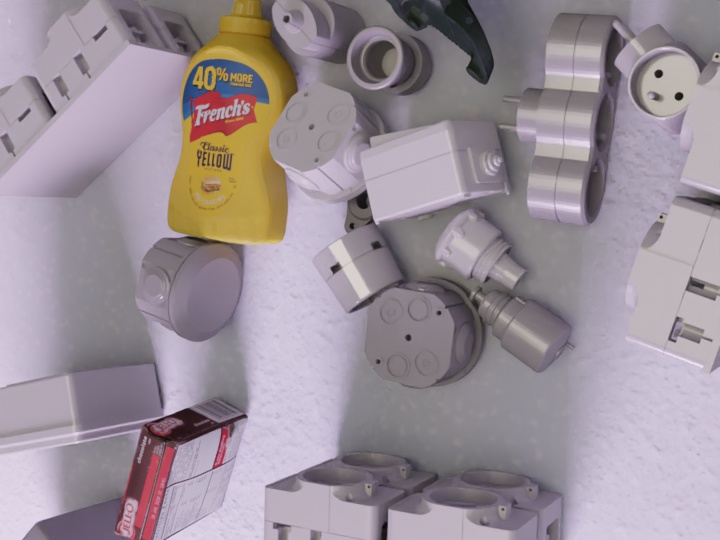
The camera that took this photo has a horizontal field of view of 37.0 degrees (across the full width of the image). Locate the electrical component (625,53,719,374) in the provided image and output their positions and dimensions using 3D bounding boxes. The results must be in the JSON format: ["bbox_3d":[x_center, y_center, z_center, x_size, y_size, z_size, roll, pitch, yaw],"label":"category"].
[{"bbox_3d":[0.222,-0.041,0.647,0.060,0.105,0.186,22,102,25],"label":"electrical component"}]

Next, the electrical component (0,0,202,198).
[{"bbox_3d":[-0.225,-0.139,0.877,0.186,0.105,0.060,-38,75,24],"label":"electrical component"}]

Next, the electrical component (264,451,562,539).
[{"bbox_3d":[0.037,0.175,0.756,0.186,0.105,0.060,4,94,27],"label":"electrical component"}]

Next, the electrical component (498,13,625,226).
[{"bbox_3d":[0.129,-0.103,0.723,0.074,0.052,0.138,10,97,27],"label":"electrical component"}]

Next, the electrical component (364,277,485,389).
[{"bbox_3d":[0.045,0.046,0.775,0.080,0.051,0.080,2,93,28],"label":"electrical component"}]

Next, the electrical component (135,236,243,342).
[{"bbox_3d":[-0.134,0.013,0.853,0.051,0.080,0.080,19,101,31],"label":"electrical component"}]

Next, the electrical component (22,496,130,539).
[{"bbox_3d":[-0.247,0.253,0.908,0.108,0.109,0.056,-49,69,21],"label":"electrical component"}]

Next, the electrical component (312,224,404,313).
[{"bbox_3d":[0.000,0.000,0.796,0.055,0.055,0.047,-35,81,25],"label":"electrical component"}]

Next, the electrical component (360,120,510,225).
[{"bbox_3d":[0.056,-0.073,0.748,0.096,0.062,0.061,-15,86,39],"label":"electrical component"}]

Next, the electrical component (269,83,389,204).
[{"bbox_3d":[-0.023,-0.094,0.792,0.080,0.051,0.080,-13,61,26],"label":"electrical component"}]

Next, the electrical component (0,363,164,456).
[{"bbox_3d":[-0.240,0.115,0.897,0.109,0.109,0.056,-13,84,28],"label":"electrical component"}]

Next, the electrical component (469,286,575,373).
[{"bbox_3d":[0.110,0.038,0.747,0.078,0.040,0.040,36,108,22],"label":"electrical component"}]

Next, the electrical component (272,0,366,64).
[{"bbox_3d":[-0.033,-0.177,0.788,0.043,0.081,0.043,2,93,28],"label":"electrical component"}]

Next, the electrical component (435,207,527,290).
[{"bbox_3d":[0.087,-0.010,0.755,0.062,0.048,0.048,36,108,14],"label":"electrical component"}]

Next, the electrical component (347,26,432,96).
[{"bbox_3d":[0.023,-0.150,0.775,0.045,0.055,0.045,2,93,28],"label":"electrical component"}]

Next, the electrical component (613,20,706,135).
[{"bbox_3d":[0.188,-0.127,0.677,0.043,0.077,0.079,-44,73,23],"label":"electrical component"}]
